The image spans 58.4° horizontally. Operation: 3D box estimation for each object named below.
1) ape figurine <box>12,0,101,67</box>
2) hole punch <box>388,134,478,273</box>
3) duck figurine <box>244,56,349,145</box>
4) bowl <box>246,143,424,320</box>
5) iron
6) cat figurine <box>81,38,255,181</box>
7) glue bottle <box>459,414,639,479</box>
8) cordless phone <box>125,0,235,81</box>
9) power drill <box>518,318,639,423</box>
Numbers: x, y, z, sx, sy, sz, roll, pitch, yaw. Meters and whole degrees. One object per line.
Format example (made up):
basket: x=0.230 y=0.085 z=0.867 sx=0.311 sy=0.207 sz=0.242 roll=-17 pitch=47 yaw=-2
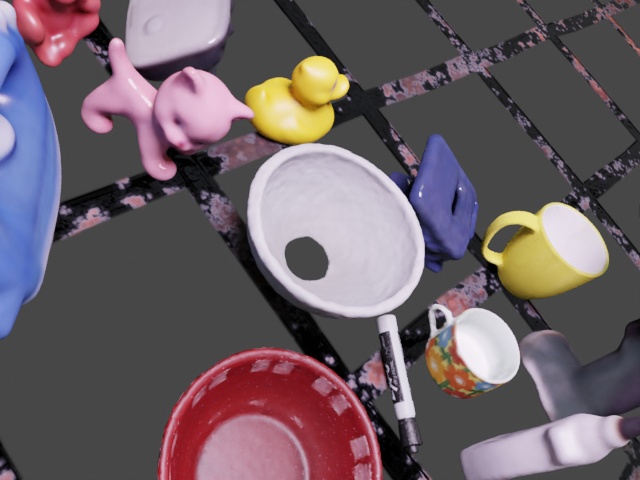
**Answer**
ape figurine: x=-0.225 y=-0.209 z=0.491 sx=0.078 sy=0.092 sz=0.076 roll=-18 pitch=73 yaw=-36
hole punch: x=0.121 y=-0.038 z=0.588 sx=0.101 sy=0.091 sz=0.109 roll=31 pitch=52 yaw=-10
duck figurine: x=-0.019 y=-0.148 z=0.576 sx=0.105 sy=0.086 sz=0.077 roll=-6 pitch=66 yaw=-32
bowl: x=0.005 y=0.002 z=0.509 sx=0.168 sy=0.074 sz=0.167 roll=14 pitch=57 yaw=-22
iron: x=-0.229 y=-0.073 z=0.378 sx=0.119 sy=0.141 sz=0.258 roll=11 pitch=58 yaw=-24
cat figurine: x=-0.125 y=-0.115 z=0.476 sx=0.128 sy=0.117 sz=0.067 roll=36 pitch=51 yaw=-6
glue bottle: x=0.192 y=0.163 z=0.457 sx=0.078 sy=0.173 sz=0.037 roll=-3 pitch=64 yaw=-30
cordless phone: x=-0.112 y=-0.242 z=0.515 sx=0.094 sy=0.184 sz=0.147 roll=7 pitch=60 yaw=-26
power drill: x=0.291 y=0.096 z=0.530 sx=0.076 sy=0.208 sz=0.229 roll=-10 pitch=68 yaw=-33
